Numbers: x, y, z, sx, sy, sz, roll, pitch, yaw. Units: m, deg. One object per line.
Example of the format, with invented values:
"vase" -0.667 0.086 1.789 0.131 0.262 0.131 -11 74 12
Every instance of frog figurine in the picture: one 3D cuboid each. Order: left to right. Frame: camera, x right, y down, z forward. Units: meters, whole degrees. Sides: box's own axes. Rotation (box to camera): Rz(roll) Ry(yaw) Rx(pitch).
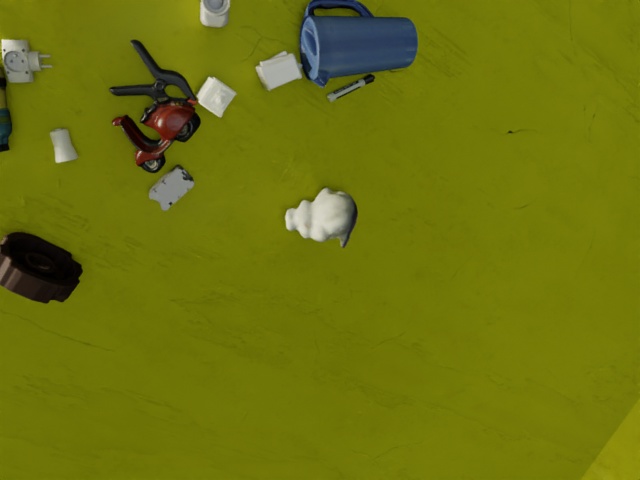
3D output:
"frog figurine" 0.004 -0.061 1.218 0.159 0.121 0.139 16 70 -12
